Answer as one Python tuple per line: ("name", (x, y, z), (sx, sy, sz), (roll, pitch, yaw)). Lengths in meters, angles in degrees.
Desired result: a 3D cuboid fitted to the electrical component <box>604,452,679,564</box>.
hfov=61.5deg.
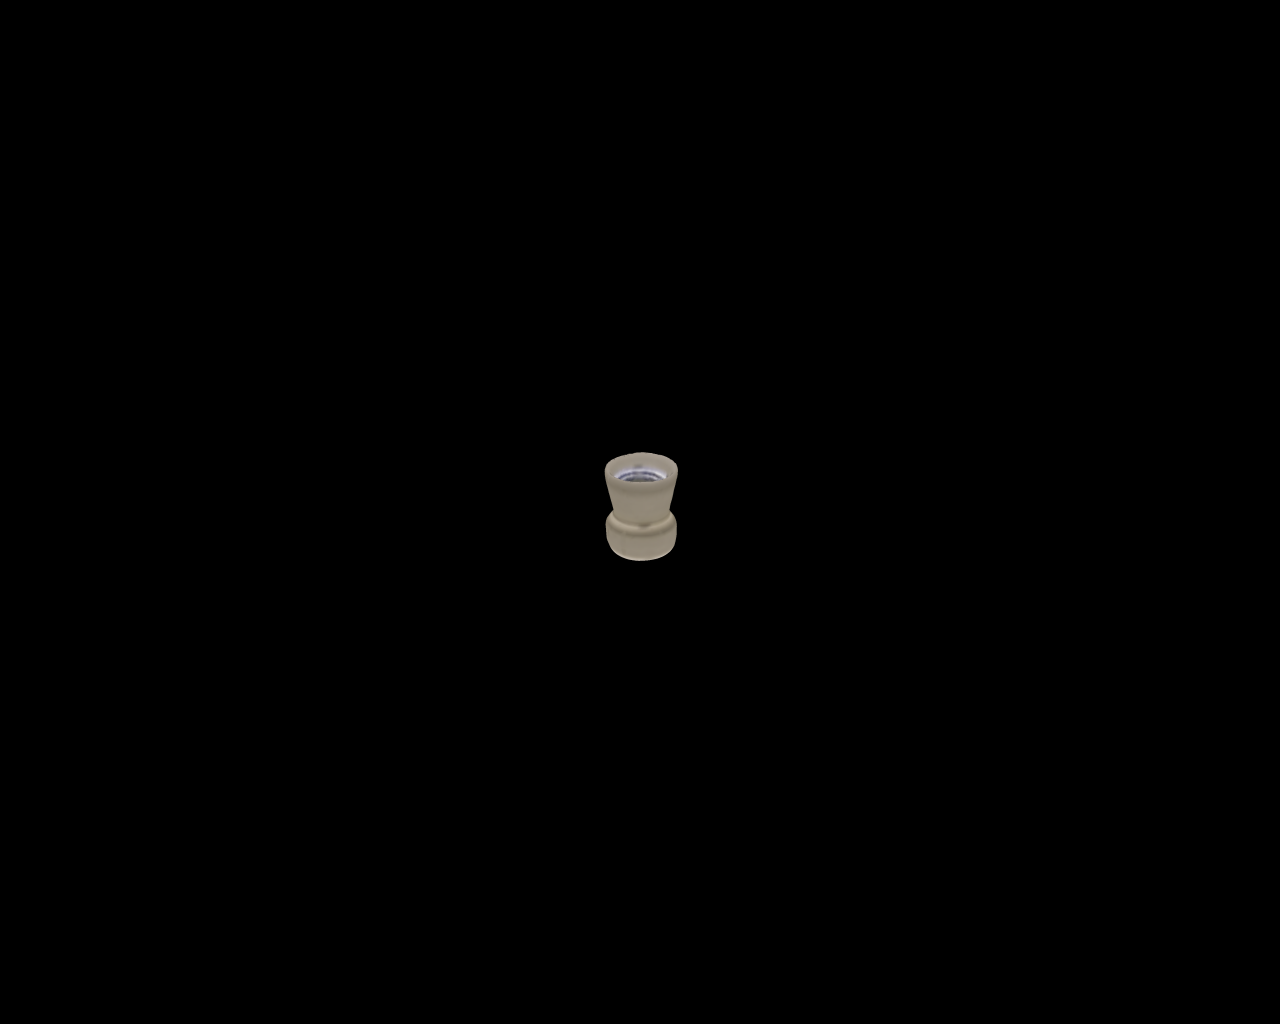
("electrical component", (0.001, -0.003, 0.650), (0.045, 0.055, 0.045), (0, 27, 0))
